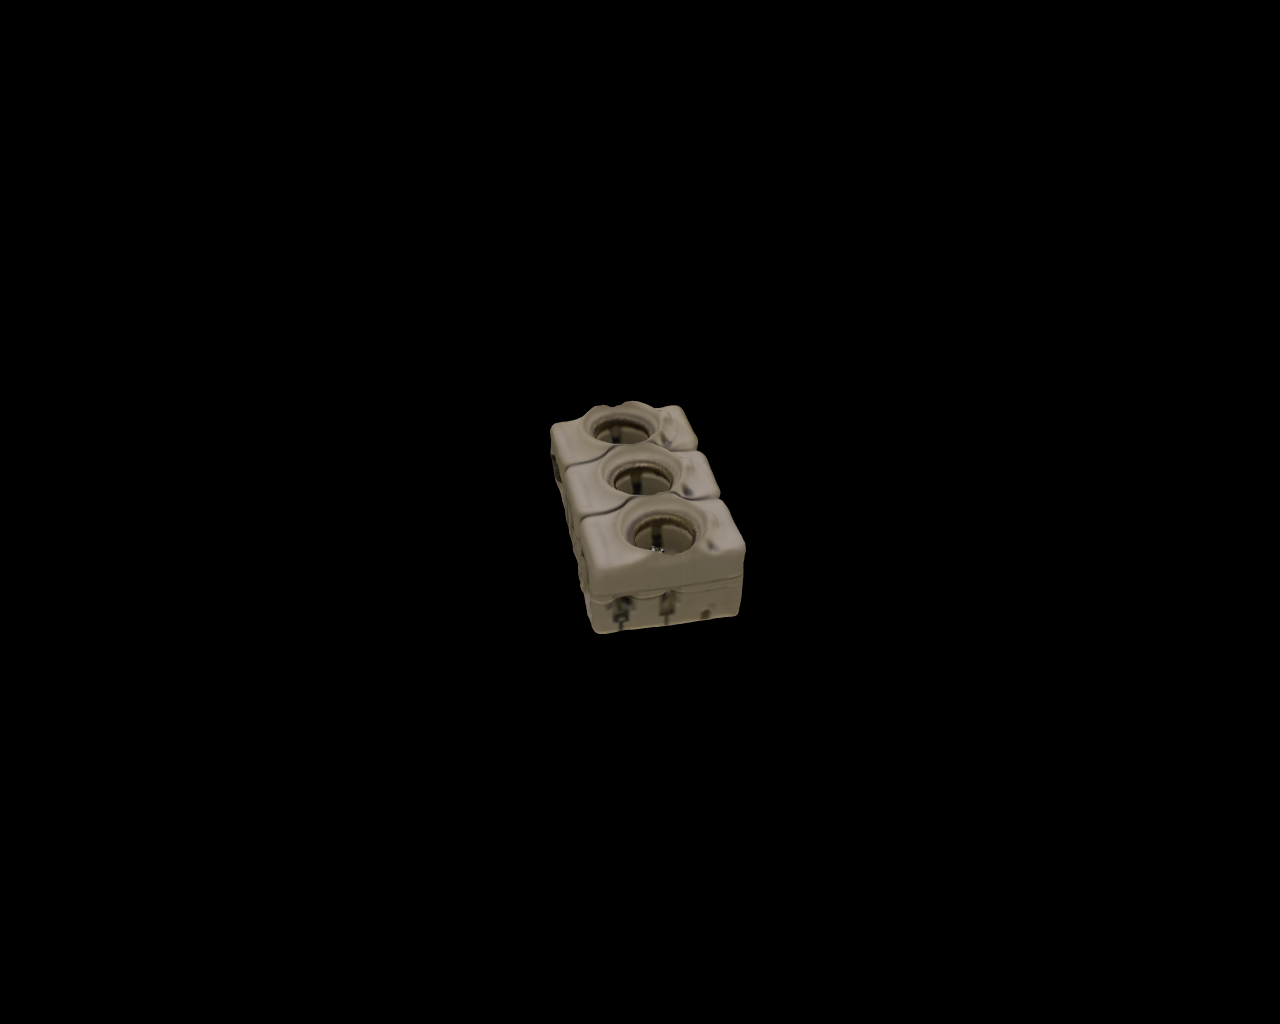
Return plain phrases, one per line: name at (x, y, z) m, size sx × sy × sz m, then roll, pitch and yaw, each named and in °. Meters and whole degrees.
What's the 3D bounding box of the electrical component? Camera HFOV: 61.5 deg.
electrical component at (0.001, -0.003, 0.650) m, size 0.089 × 0.061 × 0.150 m, roll -8°, pitch 40°, yaw -10°
